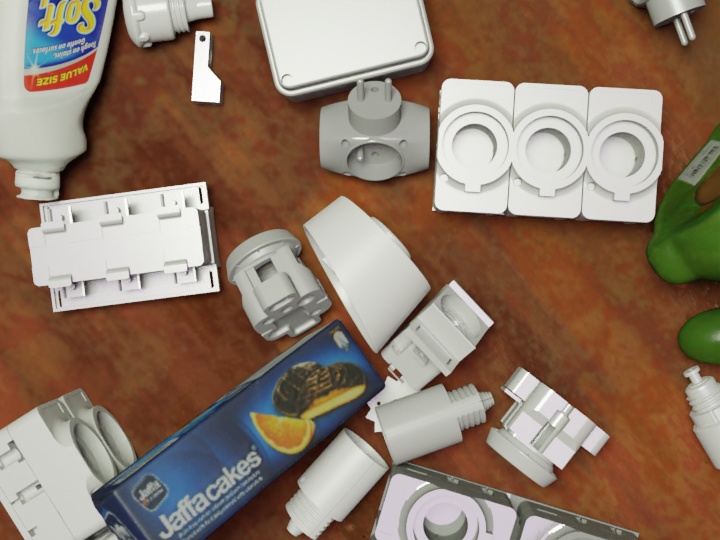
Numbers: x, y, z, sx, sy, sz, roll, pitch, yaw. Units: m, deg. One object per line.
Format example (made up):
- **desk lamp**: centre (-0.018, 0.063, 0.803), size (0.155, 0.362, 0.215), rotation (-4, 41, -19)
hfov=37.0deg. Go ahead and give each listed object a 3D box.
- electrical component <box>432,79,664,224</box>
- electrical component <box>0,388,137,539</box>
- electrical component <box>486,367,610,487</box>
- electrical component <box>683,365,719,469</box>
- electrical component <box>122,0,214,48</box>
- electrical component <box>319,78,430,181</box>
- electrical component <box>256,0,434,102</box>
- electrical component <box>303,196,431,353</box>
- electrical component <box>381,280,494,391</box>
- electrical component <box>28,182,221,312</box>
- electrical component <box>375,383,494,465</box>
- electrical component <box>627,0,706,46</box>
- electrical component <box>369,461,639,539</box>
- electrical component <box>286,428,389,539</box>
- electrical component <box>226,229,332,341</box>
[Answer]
- **electrical component**: centre (0.129, -0.082, 0.752), size (0.150, 0.062, 0.089), rotation (4, 91, 2)
- **electrical component**: centre (-0.176, 0.178, 0.745), size (0.060, 0.105, 0.186), rotation (-32, 90, 2)
- **electrical component**: centre (0.126, 0.115, 0.759), size (0.078, 0.058, 0.057), rotation (38, 89, 1)
- **electrical component**: centre (0.254, 0.104, 0.762), size (0.040, 0.040, 0.078), rotation (-31, 90, 2)
- **electrical component**: centre (-0.137, -0.186, 0.769), size (0.062, 0.048, 0.048), rotation (-8, 91, -5)
- **electrical component**: centre (0.010, -0.104, 0.750), size (0.077, 0.079, 0.044), rotation (1, 54, 2)
- **electrical component**: centre (-0.010, -0.169, 0.758), size (0.113, 0.057, 0.078), rotation (-13, 91, 2)
- **electrical component**: centre (0.000, 0.000, 0.742), size (0.064, 0.099, 0.099), rotation (-44, 89, -4)
- **electrical component**: centre (0.052, 0.048, 0.752), size (0.042, 0.081, 0.064), rotation (46, 121, 2)
- **electrical component**: centre (-0.166, -0.016, 0.763), size (0.121, 0.063, 0.078), rotation (-7, 91, 2)
- **electrical component**: centre (0.056, 0.104, 0.760), size (0.081, 0.043, 0.043), rotation (-19, 90, -4)
- **electrical component**: centre (0.213, -0.193, 0.740), size (0.044, 0.077, 0.079), rotation (-20, 90, 2)
- **electrical component**: centre (0.098, 0.215, 0.760), size (0.186, 0.060, 0.105), rotation (17, 91, 2)
- **electrical component**: centre (-0.022, 0.158, 0.771), size (0.043, 0.043, 0.081), rotation (42, 92, 1)
- **electrical component**: centre (-0.059, 0.009, 0.757), size (0.058, 0.078, 0.057), rotation (-30, 69, 2)
